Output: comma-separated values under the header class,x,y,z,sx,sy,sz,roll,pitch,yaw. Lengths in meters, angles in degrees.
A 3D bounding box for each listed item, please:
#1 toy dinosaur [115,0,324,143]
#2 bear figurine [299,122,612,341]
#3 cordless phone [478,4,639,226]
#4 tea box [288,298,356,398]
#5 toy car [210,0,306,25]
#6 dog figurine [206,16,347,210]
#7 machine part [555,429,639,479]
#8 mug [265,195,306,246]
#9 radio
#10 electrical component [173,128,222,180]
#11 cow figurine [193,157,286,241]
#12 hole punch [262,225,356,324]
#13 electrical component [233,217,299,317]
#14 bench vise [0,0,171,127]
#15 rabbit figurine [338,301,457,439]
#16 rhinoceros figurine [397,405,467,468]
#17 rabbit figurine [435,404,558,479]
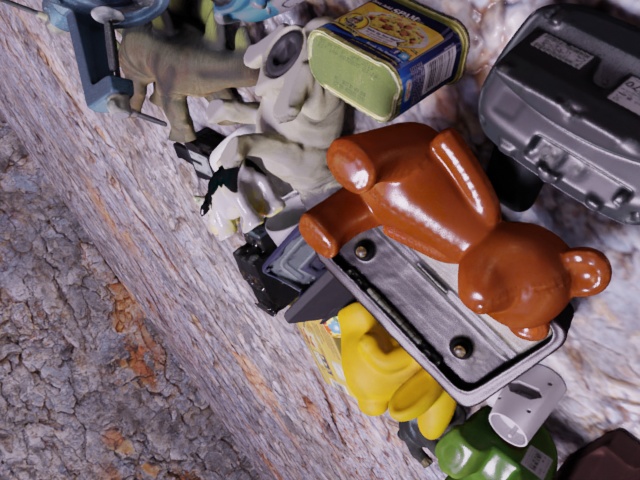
class,x,y,z,sx,sy,sz,roll,pitch,yaw
toy dinosaur,-0.172,-0.229,0.675,0.472,0.105,0.198,19,134,32
bear figurine,0.098,0.004,0.406,0.196,0.132,0.120,50,144,16
cordless phone,0.177,-0.055,0.380,0.147,0.089,0.184,41,162,25
tea box,0.029,0.159,0.849,0.098,0.068,0.169,14,133,50
toy car,-0.031,-0.254,0.442,0.103,0.109,0.161,22,133,10
dog figurine,0.005,-0.114,0.555,0.172,0.190,0.121,-36,51,30
machine part,0.331,0.302,0.528,0.202,0.087,0.200,42,151,23
mug,-0.001,-0.002,0.713,0.110,0.081,0.107,-15,125,24
radio,0.110,0.035,0.518,0.230,0.073,0.131,47,120,15
electrical component,-0.181,-0.134,0.855,0.119,0.048,0.074,25,141,43
cow figurine,-0.119,-0.054,0.696,0.167,0.068,0.098,-12,110,58
hole punch,0.006,0.036,0.655,0.142,0.115,0.092,-48,58,24
electrical component,-0.059,0.027,0.782,0.058,0.115,0.134,22,142,42
bench vise,-0.238,-0.232,0.564,0.224,0.129,0.240,-18,80,32
rabbit figurine,0.109,0.134,0.616,0.173,0.162,0.121,-23,132,35
rhinoceros figurine,0.158,0.247,0.758,0.112,0.073,0.190,51,157,28
rabbit figurine,0.185,0.268,0.627,0.121,0.159,0.170,30,123,15
